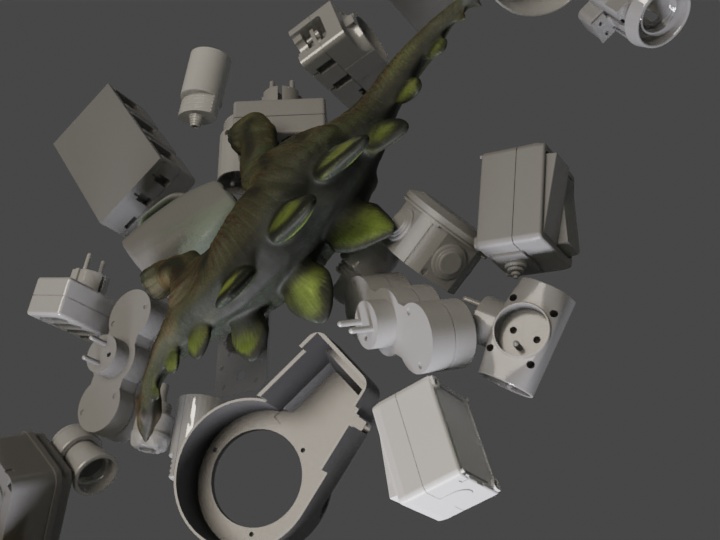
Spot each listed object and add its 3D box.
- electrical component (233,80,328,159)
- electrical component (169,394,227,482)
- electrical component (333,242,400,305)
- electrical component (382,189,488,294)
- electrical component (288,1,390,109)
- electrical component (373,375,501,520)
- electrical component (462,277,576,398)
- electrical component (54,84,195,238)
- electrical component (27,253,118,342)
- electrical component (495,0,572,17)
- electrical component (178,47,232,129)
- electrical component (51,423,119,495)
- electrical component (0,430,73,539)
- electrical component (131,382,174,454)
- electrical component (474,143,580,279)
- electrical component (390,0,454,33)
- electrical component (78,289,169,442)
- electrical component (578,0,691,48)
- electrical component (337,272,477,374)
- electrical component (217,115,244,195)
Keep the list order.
[{"bbox_3d":[-0.072,-0.143,0.989,0.083,0.047,0.075,-2,63,1],"label":"electrical component"},{"bbox_3d":[-0.139,0.150,0.913,0.043,0.043,0.081,-10,62,31],"label":"electrical component"},{"bbox_3d":[0.000,0.000,0.891,0.062,0.043,0.043,-51,49,5],"label":"electrical component"},{"bbox_3d":[0.059,-0.023,0.838,0.051,0.080,0.080,-54,49,8],"label":"electrical component"},{"bbox_3d":[-0.012,-0.192,0.966,0.056,0.089,0.050,-33,52,17],"label":"electrical component"},{"bbox_3d":[0.050,0.125,0.780,0.061,0.062,0.096,-31,53,19],"label":"electrical component"},{"bbox_3d":[0.106,0.043,0.788,0.079,0.044,0.077,22,81,25],"label":"electrical component"},{"bbox_3d":[-0.241,-0.108,1.103,0.089,0.062,0.150,-46,50,7],"label":"electrical component"},{"bbox_3d":[-0.265,0.022,1.040,0.047,0.083,0.075,0,67,35],"label":"electrical component"},{"bbox_3d":[0.139,-0.268,0.897,0.099,0.099,0.064,-45,43,8],"label":"electrical component"},{"bbox_3d":[-0.160,-0.181,1.095,0.043,0.043,0.081,-5,65,33],"label":"electrical component"},{"bbox_3d":[-0.252,0.172,0.981,0.055,0.045,0.045,36,90,41],"label":"electrical component"},{"bbox_3d":[-0.307,0.210,0.965,0.078,0.057,0.113,37,118,41],"label":"electrical component"},{"bbox_3d":[-0.182,0.131,0.960,0.035,0.035,0.061,-8,60,32],"label":"electrical component"},{"bbox_3d":[0.128,-0.039,0.808,0.061,0.062,0.096,-9,63,32],"label":"electrical component"},{"bbox_3d":[0.082,-0.296,0.952,0.150,0.089,0.061,-33,52,17],"label":"electrical component"},{"bbox_3d":[-0.225,0.082,0.988,0.052,0.074,0.138,3,70,36],"label":"electrical component"},{"bbox_3d":[0.218,-0.207,0.834,0.078,0.058,0.057,-45,47,7],"label":"electrical component"},{"bbox_3d":[0.020,0.039,0.808,0.138,0.074,0.052,26,117,60],"label":"electrical component"},{"bbox_3d":[-0.113,-0.118,1.030,0.043,0.043,0.081,-16,59,28],"label":"electrical component"}]
